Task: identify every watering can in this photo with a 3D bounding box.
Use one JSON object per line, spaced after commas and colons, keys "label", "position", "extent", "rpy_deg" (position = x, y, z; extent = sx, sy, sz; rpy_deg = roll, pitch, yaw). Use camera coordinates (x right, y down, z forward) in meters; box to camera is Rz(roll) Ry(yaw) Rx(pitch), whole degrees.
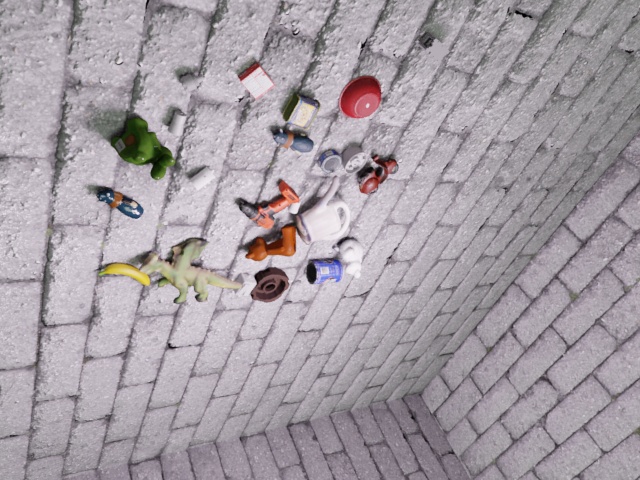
{"label": "watering can", "position": [0.006, -0.100, 1.984], "extent": [0.225, 0.106, 0.339], "rpy_deg": [-25, 142, -8]}

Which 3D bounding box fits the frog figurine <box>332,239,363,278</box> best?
{"label": "frog figurine", "position": [0.143, 0.076, 2.222], "extent": [0.122, 0.163, 0.135], "rpy_deg": [-34, 141, 2]}

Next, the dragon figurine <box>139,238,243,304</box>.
{"label": "dragon figurine", "position": [-0.463, 0.103, 1.908], "extent": [0.411, 0.124, 0.238], "rpy_deg": [-4, 126, -31]}
